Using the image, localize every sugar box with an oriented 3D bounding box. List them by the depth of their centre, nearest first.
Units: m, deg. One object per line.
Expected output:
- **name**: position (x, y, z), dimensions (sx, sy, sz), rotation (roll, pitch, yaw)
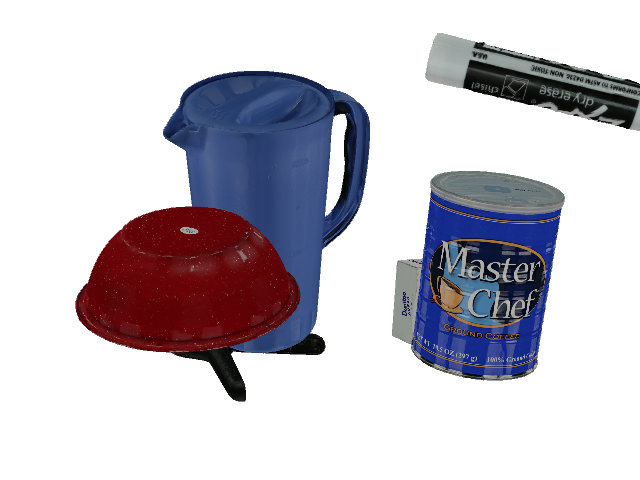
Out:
- **sugar box**: position (0.169, 0.066, 1.250), dimensions (0.175, 0.093, 0.048), rotation (-5, 14, -32)

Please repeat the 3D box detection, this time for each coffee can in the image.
- **coffee can**: position (0.130, 0.025, 0.840), dimensions (0.103, 0.140, 0.103), rotation (5, 17, -2)

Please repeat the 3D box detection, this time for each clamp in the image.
- **clamp**: position (-0.121, 0.125, 1.259), dimensions (0.210, 0.036, 0.164), rotation (15, 23, 25)

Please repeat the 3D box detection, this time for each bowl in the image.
- **bowl**: position (-0.094, 0.017, 0.761), dimensions (0.162, 0.055, 0.162), rotation (0, 24, 0)

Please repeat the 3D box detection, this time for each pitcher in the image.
- **pitcher**: position (-0.045, -0.025, 0.973), dimensions (0.149, 0.243, 0.144), rotation (11, 33, 16)

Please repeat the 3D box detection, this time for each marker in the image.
- **marker**: position (0.100, -0.055, 0.401), dimensions (0.121, 0.020, 0.020), rotation (15, 3, 10)
